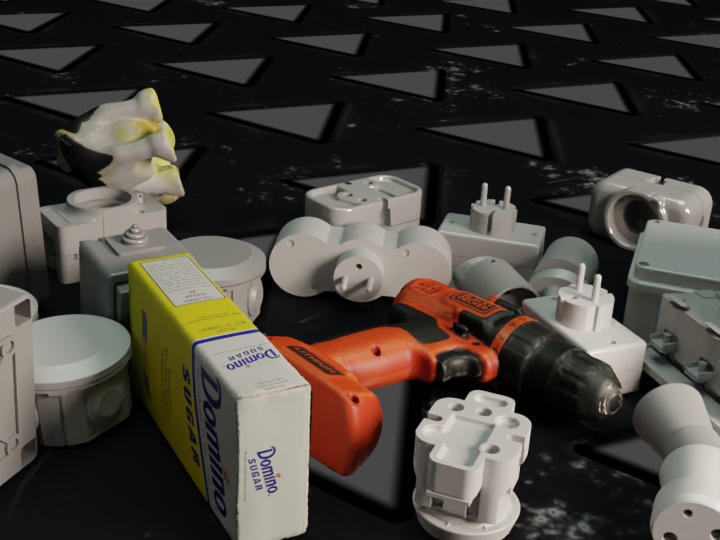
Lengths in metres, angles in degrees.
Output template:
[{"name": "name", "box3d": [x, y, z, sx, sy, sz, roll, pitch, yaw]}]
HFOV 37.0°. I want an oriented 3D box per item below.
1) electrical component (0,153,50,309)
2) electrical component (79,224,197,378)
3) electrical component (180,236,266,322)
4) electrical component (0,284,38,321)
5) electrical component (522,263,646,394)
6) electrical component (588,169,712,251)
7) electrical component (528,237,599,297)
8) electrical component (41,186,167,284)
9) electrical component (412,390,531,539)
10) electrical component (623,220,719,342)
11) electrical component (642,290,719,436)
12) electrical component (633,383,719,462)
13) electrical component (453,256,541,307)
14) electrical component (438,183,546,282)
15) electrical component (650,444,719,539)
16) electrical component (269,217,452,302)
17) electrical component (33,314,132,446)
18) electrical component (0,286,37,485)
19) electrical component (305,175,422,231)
[{"name": "electrical component", "box3d": [-0.268, -0.024, 0.759, 0.078, 0.113, 0.057, 22, 33, 36]}, {"name": "electrical component", "box3d": [-0.143, 0.018, 0.699, 0.062, 0.096, 0.061, -12, 32, -31]}, {"name": "electrical component", "box3d": [-0.109, 0.010, 0.777, 0.080, 0.051, 0.080, 3, 24, -1]}, {"name": "electrical component", "box3d": [-0.245, 0.044, 0.684, 0.080, 0.051, 0.080, 3, 23, -1]}, {"name": "electrical component", "box3d": [0.150, 0.034, 0.726, 0.047, 0.075, 0.083, -7, 26, -22]}, {"name": "electrical component", "box3d": [0.256, -0.051, 0.959, 0.095, 0.053, 0.059, 19, 28, 32]}, {"name": "electrical component", "box3d": [0.155, 0.008, 0.825, 0.043, 0.043, 0.081, 11, 25, 18]}, {"name": "electrical component", "box3d": [-0.203, -0.031, 0.853, 0.089, 0.055, 0.050, -13, 29, -33]}, {"name": "electrical component", "box3d": [0.058, 0.108, 0.570, 0.058, 0.057, 0.078, 12, 25, 19]}, {"name": "electrical component", "box3d": [0.245, 0.010, 0.816, 0.078, 0.057, 0.113, 11, 25, 16]}, {"name": "electrical component", "box3d": [0.238, 0.063, 0.687, 0.079, 0.063, 0.121, -5, 25, -18]}, {"name": "electrical component", "box3d": [0.190, 0.101, 0.623, 0.044, 0.044, 0.065, -1, 29, -8]}, {"name": "electrical component", "box3d": [0.100, 0.015, 0.803, 0.043, 0.043, 0.081, -4, 25, -15]}, {"name": "electrical component", "box3d": [0.107, -0.034, 0.874, 0.083, 0.075, 0.047, 9, 24, 13]}, {"name": "electrical component", "box3d": [0.177, 0.124, 0.564, 0.045, 0.045, 0.055, 11, 25, 17]}, {"name": "electrical component", "box3d": [0.000, 0.000, 0.812, 0.138, 0.052, 0.073, 5, 24, 3]}, {"name": "electrical component", "box3d": [-0.176, 0.063, 0.643, 0.080, 0.051, 0.080, 0, 26, 0]}, {"name": "electrical component", "box3d": [-0.222, 0.072, 0.553, 0.056, 0.108, 0.109, 14, 26, 18]}, {"name": "electrical component", "box3d": [0.002, -0.037, 0.889, 0.095, 0.059, 0.054, -16, 30, -36]}]
